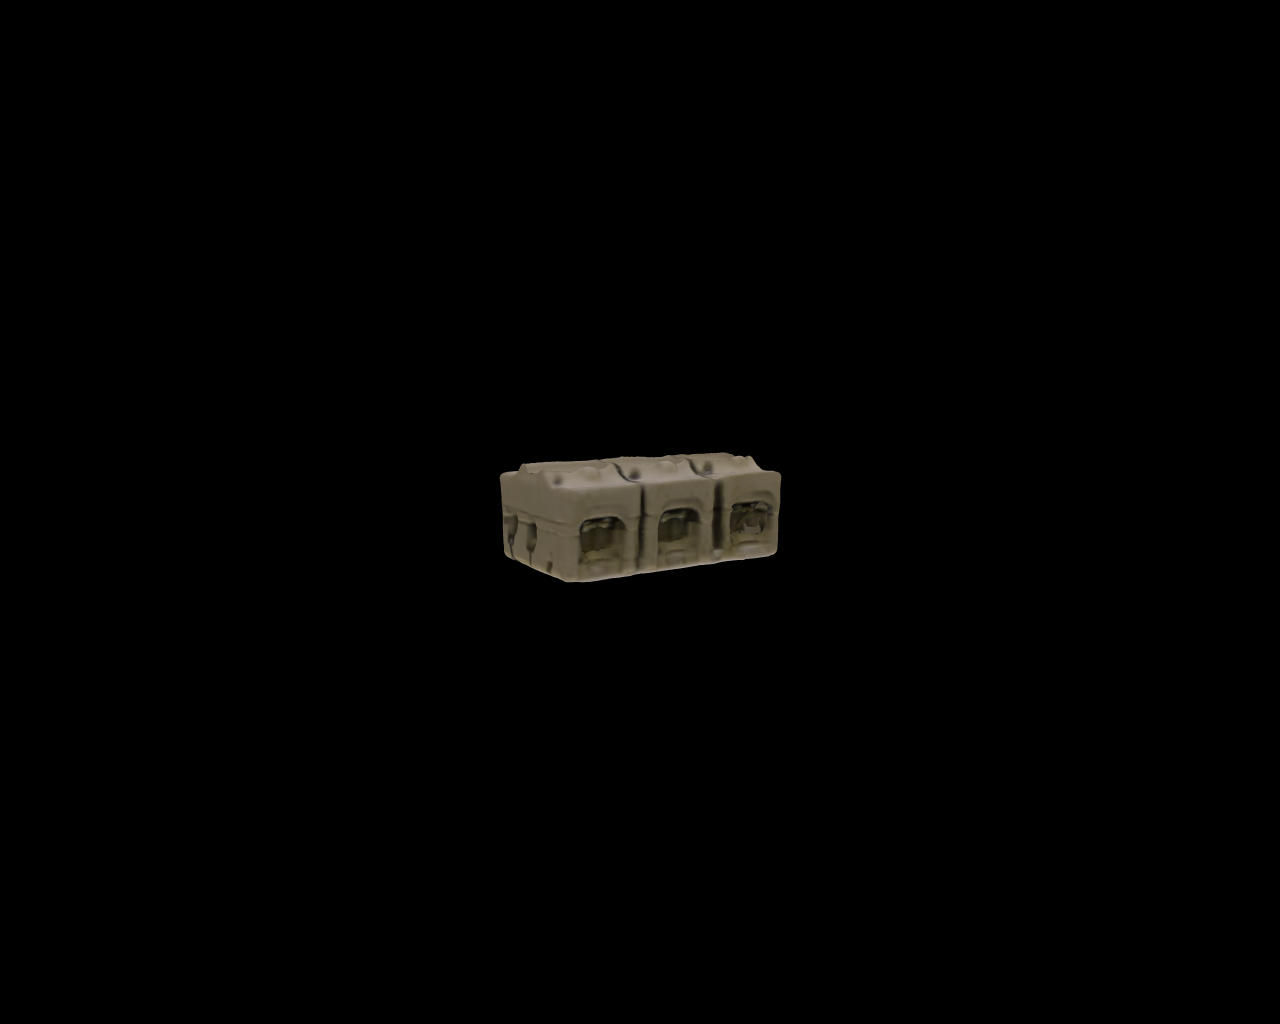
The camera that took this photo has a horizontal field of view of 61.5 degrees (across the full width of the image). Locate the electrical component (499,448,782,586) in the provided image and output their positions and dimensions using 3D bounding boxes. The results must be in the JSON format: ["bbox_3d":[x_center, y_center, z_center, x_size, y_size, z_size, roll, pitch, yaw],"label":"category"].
[{"bbox_3d":[0.001,-0.003,0.650,0.150,0.061,0.089,-6,11,-32],"label":"electrical component"}]
